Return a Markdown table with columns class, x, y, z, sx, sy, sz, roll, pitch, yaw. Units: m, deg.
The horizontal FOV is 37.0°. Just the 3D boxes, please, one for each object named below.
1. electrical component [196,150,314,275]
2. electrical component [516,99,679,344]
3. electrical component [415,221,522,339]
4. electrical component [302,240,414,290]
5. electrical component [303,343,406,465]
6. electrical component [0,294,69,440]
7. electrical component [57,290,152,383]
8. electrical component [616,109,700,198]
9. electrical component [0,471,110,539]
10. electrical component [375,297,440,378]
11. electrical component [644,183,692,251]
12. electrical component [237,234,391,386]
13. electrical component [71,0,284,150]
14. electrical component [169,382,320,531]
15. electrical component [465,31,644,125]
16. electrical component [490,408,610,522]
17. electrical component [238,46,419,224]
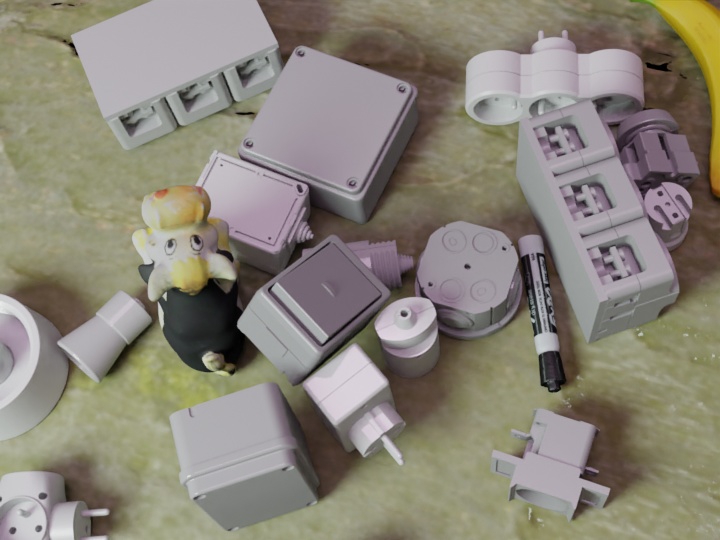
| class | x | y | z | sx | sy | sz | roll | pitch | yaw |
| --- | --- | --- | --- | --- | --- | --- | --- | --- | --- |
| electrical component | -0.080 | -0.039 | 0.832 | 0.096 | 0.061 | 0.061 | 21 | 70 | 7 |
| electrical component | 0.170 | -0.036 | 0.782 | 0.062 | 0.089 | 0.150 | -18 | 67 | -1 |
| electrical component | 0.080 | 0.007 | 0.795 | 0.080 | 0.051 | 0.080 | -2 | 67 | 6 |
| electrical component | 0.000 | 0.000 | 0.812 | 0.081 | 0.043 | 0.043 | -8 | 67 | 3 |
| electrical component | 0.006 | 0.104 | 0.746 | 0.047 | 0.083 | 0.075 | -38 | 69 | -10 |
| electrical component | -0.281 | 0.068 | 0.805 | 0.108 | 0.060 | 0.108 | -2 | 67 | 5 |
| electrical component | -0.191 | 0.047 | 0.816 | 0.044 | 0.044 | 0.065 | 37 | 71 | 19 |
| electrical component | 0.223 | -0.088 | 0.819 | 0.066 | 0.048 | 0.055 | 1 | 63 | -19 |
| electrical component | -0.216 | 0.183 | 0.759 | 0.079 | 0.044 | 0.077 | -5 | 67 | 5 |
| electrical component | 0.034 | 0.045 | 0.769 | 0.043 | 0.081 | 0.043 | -2 | 67 | 5 |
| electrical component | 0.226 | -0.040 | 0.801 | 0.040 | 0.046 | 0.040 | -2 | 67 | 6 |
| electrical component | -0.026 | 0.022 | 0.744 | 0.061 | 0.061 | 0.096 | 46 | 53 | 6 |
| electrical component | -0.147 | -0.173 | 0.890 | 0.150 | 0.061 | 0.089 | -24 | 67 | -4 |
| electrical component | -0.075 | 0.129 | 0.729 | 0.078 | 0.113 | 0.057 | -18 | 64 | -1 |
| electrical component | 0.154 | -0.159 | 0.855 | 0.138 | 0.052 | 0.073 | 1 | 68 | 7 |
| electrical component | 0.134 | 0.133 | 0.742 | 0.081 | 0.042 | 0.063 | 17 | 69 | 13 |
| electrical component | -0.023 | -0.108 | 0.852 | 0.109 | 0.056 | 0.108 | 22 | 72 | 15 |
